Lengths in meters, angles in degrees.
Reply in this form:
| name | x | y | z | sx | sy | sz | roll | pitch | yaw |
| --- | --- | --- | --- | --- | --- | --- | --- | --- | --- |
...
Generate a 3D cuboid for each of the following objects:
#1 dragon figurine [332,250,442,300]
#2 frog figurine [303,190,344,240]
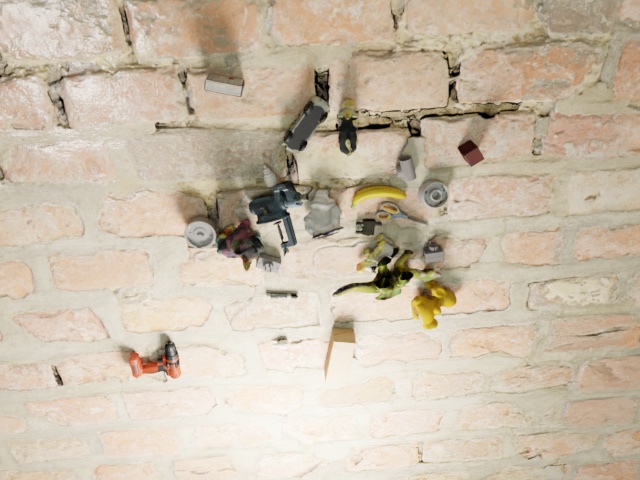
| name | x | y | z | sx | sy | sz | roll | pitch | yaw |
| --- | --- | --- | --- | --- | --- | --- | --- | --- | --- |
| dragon figurine | 0.244 | 0.168 | 1.860 | 0.411 | 0.125 | 0.237 | -19 | -34 | -4 |
| frog figurine | 0.005 | -0.089 | 1.769 | 0.137 | 0.160 | 0.122 | -18 | -9 | 13 |
